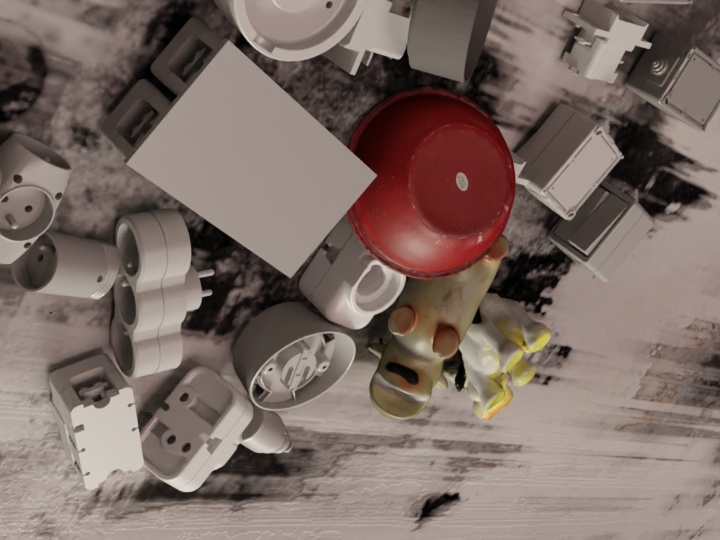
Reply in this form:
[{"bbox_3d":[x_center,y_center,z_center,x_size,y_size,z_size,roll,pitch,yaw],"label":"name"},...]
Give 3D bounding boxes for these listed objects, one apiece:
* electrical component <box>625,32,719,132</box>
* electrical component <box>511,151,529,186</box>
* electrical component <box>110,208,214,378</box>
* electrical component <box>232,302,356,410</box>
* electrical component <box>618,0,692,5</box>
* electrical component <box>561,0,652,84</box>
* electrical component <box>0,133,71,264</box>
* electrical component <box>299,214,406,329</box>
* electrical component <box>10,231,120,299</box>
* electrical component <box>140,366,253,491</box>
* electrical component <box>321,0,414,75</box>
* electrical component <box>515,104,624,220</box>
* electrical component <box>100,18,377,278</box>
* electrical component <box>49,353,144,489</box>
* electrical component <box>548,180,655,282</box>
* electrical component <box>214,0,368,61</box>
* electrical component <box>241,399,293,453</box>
[{"bbox_3d":[0.304,-0.185,1.040,0.096,0.061,0.061,20,106,-39],"label":"electrical component"},{"bbox_3d":[0.107,-0.083,0.965,0.081,0.042,0.063,10,115,-42],"label":"electrical component"},{"bbox_3d":[-0.146,0.016,0.826,0.074,0.052,0.138,-12,127,-33],"label":"electrical component"},{"bbox_3d":[-0.059,0.078,0.934,0.099,0.064,0.099,-21,132,-26],"label":"electrical component"},{"bbox_3d":[0.242,-0.269,0.927,0.096,0.061,0.061,-6,124,-27],"label":"electrical component"},{"bbox_3d":[0.217,-0.203,0.965,0.081,0.042,0.063,3,120,-40],"label":"electrical component"},{"bbox_3d":[-0.242,-0.052,0.702,0.079,0.044,0.077,25,103,-47],"label":"electrical component"},{"bbox_3d":[0.000,0.000,0.928,0.054,0.059,0.095,24,103,-47],"label":"electrical component"},{"bbox_3d":[-0.204,-0.002,0.768,0.043,0.043,0.081,-57,154,10],"label":"electrical component"},{"bbox_3d":[-0.138,0.136,0.907,0.095,0.054,0.059,-52,157,-11],"label":"electrical component"},{"bbox_3d":[0.007,-0.189,0.806,0.064,0.042,0.081,4,118,-45],"label":"electrical component"},{"bbox_3d":[0.193,-0.108,1.003,0.096,0.061,0.062,-50,138,3],"label":"electrical component"},{"bbox_3d":[-0.086,-0.087,0.791,0.105,0.060,0.186,-50,138,3],"label":"electrical component"},{"bbox_3d":[-0.209,0.117,0.848,0.050,0.056,0.089,-21,132,-26],"label":"electrical component"},{"bbox_3d":[0.247,-0.048,1.091,0.096,0.062,0.061,-52,138,5],"label":"electrical component"},{"bbox_3d":[-0.052,-0.204,0.731,0.108,0.060,0.108,-21,132,-26],"label":"electrical component"},{"bbox_3d":[-0.087,0.148,0.982,0.040,0.040,0.078,-47,138,-1],"label":"electrical component"}]
